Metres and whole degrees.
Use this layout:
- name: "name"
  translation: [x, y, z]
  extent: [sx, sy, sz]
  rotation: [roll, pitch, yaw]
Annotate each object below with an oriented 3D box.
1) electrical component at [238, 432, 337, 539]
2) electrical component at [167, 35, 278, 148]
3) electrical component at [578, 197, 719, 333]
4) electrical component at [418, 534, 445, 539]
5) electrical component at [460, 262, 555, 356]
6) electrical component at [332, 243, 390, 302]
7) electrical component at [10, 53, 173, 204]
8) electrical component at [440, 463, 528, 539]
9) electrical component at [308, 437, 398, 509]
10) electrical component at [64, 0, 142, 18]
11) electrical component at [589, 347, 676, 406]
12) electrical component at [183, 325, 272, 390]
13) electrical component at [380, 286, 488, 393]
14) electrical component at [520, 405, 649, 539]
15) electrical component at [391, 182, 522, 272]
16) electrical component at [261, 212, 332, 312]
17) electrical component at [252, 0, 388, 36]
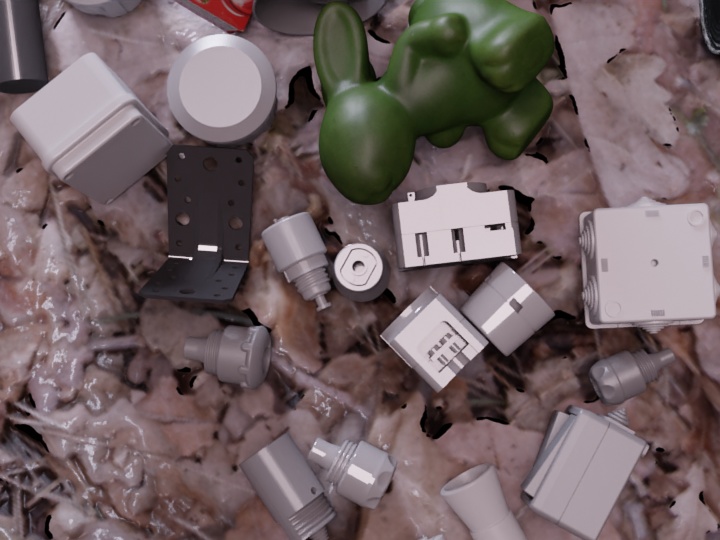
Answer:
- name: "electrical component"
  translation: [-0.049, 0.164, 0.788]
  extent: [0.043, 0.043, 0.081]
  rotation: [-34, 86, -1]
- name: "electrical component"
  translation: [-0.101, -0.132, 0.807]
  extent: [0.080, 0.051, 0.080]
  rotation: [0, 86, 2]
- name: "electrical component"
  translation: [0.211, -0.003, 0.789]
  extent: [0.100, 0.048, 0.099]
  rotation: [-3, 86, 2]
- name: "electrical component"
  translation: [0.057, 0.227, 0.782]
  extent: [0.044, 0.044, 0.065]
  rotation: [-26, 81, 0]
- name: "electrical component"
  translation: [0.107, 0.030, 0.788]
  extent: [0.047, 0.055, 0.055]
  rotation: [-45, 86, 2]
- name: "electrical component"
  translation: [0.000, 0.000, 0.787]
  extent: [0.044, 0.065, 0.044]
  rotation: [0, 86, 2]
- name: "electrical component"
  translation: [-0.189, -0.098, 0.777]
  extent: [0.078, 0.113, 0.057]
  rotation: [-39, 83, -1]
- name: "electrical component"
  translation: [0.093, 0.180, 0.784]
  extent: [0.044, 0.044, 0.065]
  rotation: [-29, 90, 0]
- name: "electrical component"
  translation: [-0.007, 0.144, 0.788]
  extent: [0.062, 0.043, 0.043]
  rotation: [26, 87, 4]
- name: "electrical component"
  translation: [-0.200, -0.234, 0.818]
  extent: [0.080, 0.051, 0.080]
  rotation: [0, 86, 2]
- name: "electrical component"
  translation: [0.202, 0.074, 0.791]
  extent: [0.061, 0.035, 0.035]
  rotation: [-24, 85, -2]
- name: "electrical component"
  translation: [-0.099, 0.062, 0.798]
  extent: [0.062, 0.048, 0.048]
  rotation: [7, 86, 9]
- name: "electrical component"
  translation: [0.052, 0.049, 0.770]
  extent: [0.050, 0.089, 0.055]
  rotation: [-45, 86, -2]
- name: "electrical component"
  translation: [0.160, 0.137, 0.774]
  extent: [0.061, 0.061, 0.096]
  rotation: [28, 87, 4]
- name: "electrical component"
  translation: [0.070, -0.032, 0.795]
  extent: [0.089, 0.050, 0.055]
  rotation: [-7, 86, 2]
- name: "electrical component"
  translation: [-0.043, -0.007, 0.802]
  extent: [0.040, 0.040, 0.078]
  rotation: [-25, 86, 0]
- name: "electrical component"
  translation: [-0.026, -0.214, 0.789]
  extent: [0.099, 0.099, 0.064]
  rotation: [5, 80, 2]
